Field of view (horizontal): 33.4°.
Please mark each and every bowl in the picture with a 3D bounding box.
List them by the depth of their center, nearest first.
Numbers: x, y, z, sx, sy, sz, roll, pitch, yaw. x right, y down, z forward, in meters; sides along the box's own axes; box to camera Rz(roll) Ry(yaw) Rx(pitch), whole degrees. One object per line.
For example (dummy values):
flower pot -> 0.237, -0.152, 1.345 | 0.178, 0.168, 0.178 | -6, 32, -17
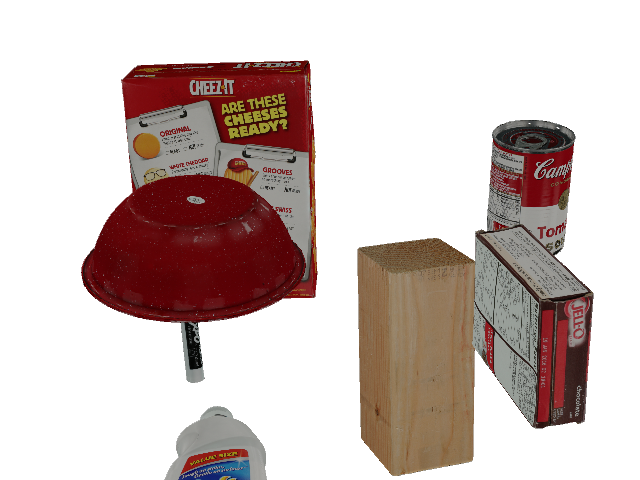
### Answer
bowl -> -0.090, -0.005, 0.761 | 0.162, 0.055, 0.162 | 1, 26, -1

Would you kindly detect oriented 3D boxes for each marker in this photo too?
marker -> -0.136, 0.089, 1.112 | 0.020, 0.121, 0.020 | -4, 16, 1

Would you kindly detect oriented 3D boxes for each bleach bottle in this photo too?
bleach bottle -> -0.091, 0.214, 0.838 | 0.102, 0.068, 0.251 | -3, 26, -4

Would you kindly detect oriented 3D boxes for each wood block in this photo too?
wood block -> 0.093, 0.111, 1.045 | 0.090, 0.206, 0.091 | -7, 18, -18

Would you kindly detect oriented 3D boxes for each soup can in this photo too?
soup can -> 0.177, -0.043, 0.908 | 0.068, 0.102, 0.068 | -1, 27, 0

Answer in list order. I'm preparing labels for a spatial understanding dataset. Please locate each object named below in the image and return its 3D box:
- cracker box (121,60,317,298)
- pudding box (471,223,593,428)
cracker box -> -0.087, -0.054, 0.982 | 0.164, 0.214, 0.072 | -1, 22, 3
pudding box -> 0.132, 0.052, 0.679 | 0.039, 0.090, 0.113 | -7, 24, -13
